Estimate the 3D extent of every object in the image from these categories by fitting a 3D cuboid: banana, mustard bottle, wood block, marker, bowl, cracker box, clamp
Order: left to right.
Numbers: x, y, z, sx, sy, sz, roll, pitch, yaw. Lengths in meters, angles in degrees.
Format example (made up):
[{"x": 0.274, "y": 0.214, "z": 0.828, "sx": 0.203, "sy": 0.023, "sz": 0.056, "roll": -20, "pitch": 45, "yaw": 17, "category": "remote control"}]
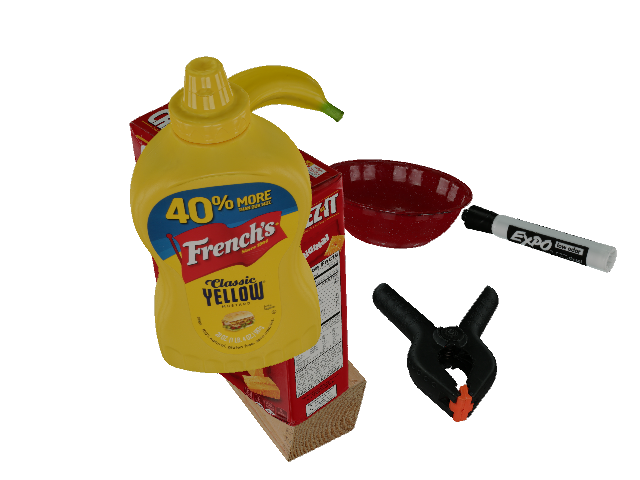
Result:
[{"x": -0.052, "y": -0.012, "z": 0.578, "sx": 0.096, "sy": 0.192, "sz": 0.058, "roll": -6, "pitch": 40, "yaw": -3, "category": "mustard bottle"}, {"x": -0.060, "y": 0.017, "z": 0.809, "sx": 0.072, "sy": 0.214, "sz": 0.164, "roll": -33, "pitch": 48, "yaw": -31, "category": "cracker box"}, {"x": -0.051, "y": -0.134, "z": 0.999, "sx": 0.070, "sy": 0.037, "sz": 0.197, "roll": 42, "pitch": 33, "yaw": 21, "category": "banana"}, {"x": -0.051, "y": 0.125, "z": 1.163, "sx": 0.090, "sy": 0.090, "sz": 0.206, "roll": -21, "pitch": 51, "yaw": -29, "category": "wood block"}, {"x": 0.076, "y": -0.034, "z": 1.117, "sx": 0.162, "sy": 0.055, "sz": 0.162, "roll": 5, "pitch": 22, "yaw": -2, "category": "bowl"}, {"x": 0.124, "y": 0.093, "z": 0.969, "sx": 0.120, "sy": 0.039, "sz": 0.171, "roll": -8, "pitch": 40, "yaw": -9, "category": "clamp"}, {"x": 0.158, "y": -0.003, "z": 0.788, "sx": 0.121, "sy": 0.020, "sz": 0.020, "roll": 20, "pitch": 11, "yaw": 33, "category": "marker"}]
